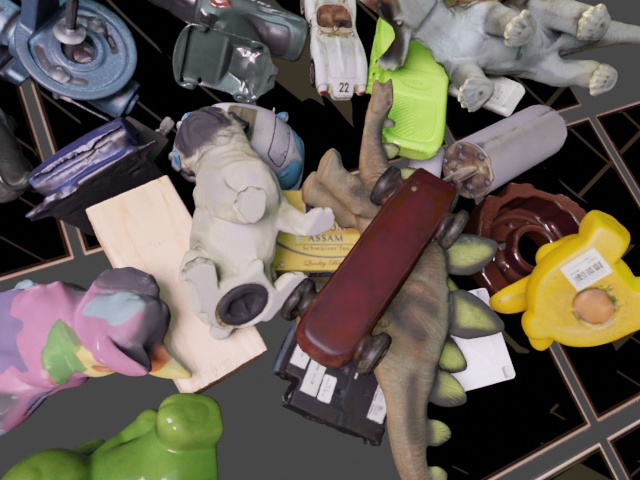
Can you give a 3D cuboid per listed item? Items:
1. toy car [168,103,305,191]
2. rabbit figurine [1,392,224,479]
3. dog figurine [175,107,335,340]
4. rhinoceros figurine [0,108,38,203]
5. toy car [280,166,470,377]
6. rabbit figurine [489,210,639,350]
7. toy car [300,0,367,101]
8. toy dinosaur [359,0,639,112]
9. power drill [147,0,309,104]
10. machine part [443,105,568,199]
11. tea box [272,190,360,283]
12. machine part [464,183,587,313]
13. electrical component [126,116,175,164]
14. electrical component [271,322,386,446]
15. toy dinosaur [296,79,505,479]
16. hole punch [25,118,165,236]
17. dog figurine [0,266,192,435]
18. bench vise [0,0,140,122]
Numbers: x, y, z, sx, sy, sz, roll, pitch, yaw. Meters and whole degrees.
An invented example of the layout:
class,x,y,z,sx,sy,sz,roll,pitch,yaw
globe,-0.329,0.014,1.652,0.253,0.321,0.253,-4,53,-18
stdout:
class,x,y,z,sx,sy,sz,roll,pitch,yaw
toy car,-0.090,-0.113,0.625,0.162,0.103,0.109,14,68,-10
rabbit figurine,-0.184,0.202,0.464,0.170,0.159,0.121,7,67,-31
dog figurine,-0.097,-0.023,0.516,0.172,0.121,0.191,-54,45,9
rhinoceros figurine,-0.363,-0.122,0.560,0.073,0.112,0.190,-26,86,-18
toy car,0.051,0.021,0.458,0.089,0.053,0.202,32,65,12
rabbit figurine,0.275,0.051,0.580,0.122,0.162,0.173,42,26,3
toy car,0.018,-0.281,0.733,0.073,0.056,0.201,-3,71,-14
toy dinosaur,0.228,-0.249,0.655,0.405,0.131,0.192,-4,40,-24
power drill,-0.127,-0.252,0.649,0.232,0.086,0.207,13,33,-15
machine part,0.244,-0.118,0.704,0.243,0.079,0.079,-29,80,-31
tea box,-0.001,-0.002,0.624,0.170,0.068,0.098,-2,73,-13
machine part,0.266,0.015,0.687,0.179,0.056,0.179,4,72,-11
electrical component,-0.216,-0.115,0.637,0.063,0.021,0.094,32,73,0
electrical component,0.019,0.143,0.584,0.134,0.058,0.115,27,65,-2
toy dinosaur,0.081,0.066,0.538,0.198,0.105,0.471,3,82,-15
hole punch,-0.233,-0.076,0.562,0.142,0.115,0.092,-30,78,-5
dog figurine,-0.227,0.106,0.466,0.219,0.108,0.191,12,75,20
bench vise,-0.283,-0.229,0.558,0.223,0.241,0.129,42,63,-14
